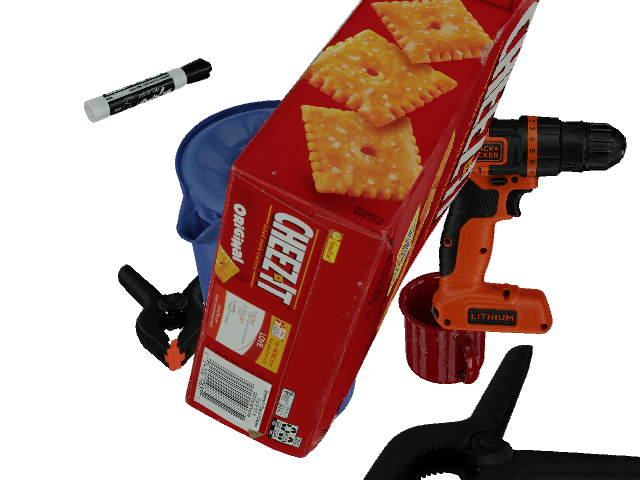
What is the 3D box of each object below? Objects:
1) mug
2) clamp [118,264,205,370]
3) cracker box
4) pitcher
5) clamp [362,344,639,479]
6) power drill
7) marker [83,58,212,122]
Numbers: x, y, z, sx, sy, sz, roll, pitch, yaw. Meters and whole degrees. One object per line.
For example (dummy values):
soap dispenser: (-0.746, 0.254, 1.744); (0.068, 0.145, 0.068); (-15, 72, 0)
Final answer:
mug: (0.131, 0.098, 1.078); (0.093, 0.081, 0.117); (-16, 38, -15)
clamp: (-0.148, 0.071, 1.146); (0.120, 0.039, 0.171); (-15, 39, -8)
cracker box: (0.025, -0.028, 0.497); (0.072, 0.164, 0.213); (26, 49, 9)
pitcher: (-0.020, 0.023, 0.789); (0.149, 0.243, 0.145); (-3, 42, -2)
clamp: (0.106, 0.137, 0.694); (0.209, 0.036, 0.165); (-14, 31, -19)
power drill: (0.167, -0.015, 0.927); (0.184, 0.188, 0.057); (2, 13, 11)
marker: (-0.146, -0.131, 0.919); (0.120, 0.020, 0.020); (-27, 14, -28)
